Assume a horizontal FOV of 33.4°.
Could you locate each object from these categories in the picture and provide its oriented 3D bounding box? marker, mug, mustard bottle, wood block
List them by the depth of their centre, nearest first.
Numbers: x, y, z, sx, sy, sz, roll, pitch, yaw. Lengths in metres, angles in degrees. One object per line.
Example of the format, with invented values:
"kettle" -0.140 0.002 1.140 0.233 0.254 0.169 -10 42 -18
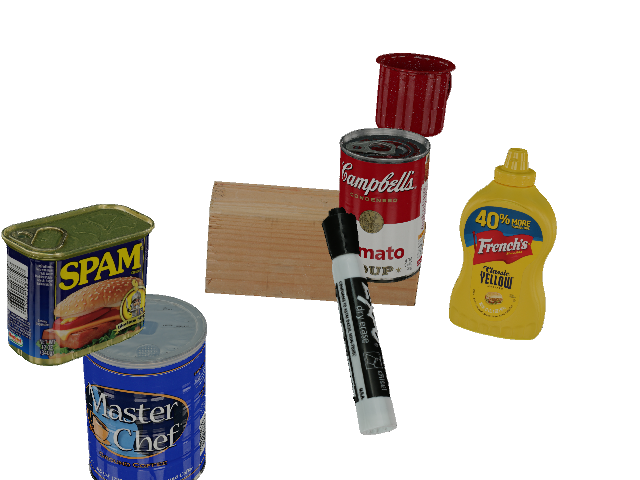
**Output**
"marker" 0.019 0.039 0.553 0.020 0.121 0.020 -9 -20 -4
"wood block" -0.008 0.003 1.061 0.206 0.091 0.090 4 21 -4
"mustard bottle" 0.188 0.001 1.083 0.096 0.192 0.058 12 19 21
"mug" 0.116 -0.174 1.268 0.093 0.081 0.117 21 28 35

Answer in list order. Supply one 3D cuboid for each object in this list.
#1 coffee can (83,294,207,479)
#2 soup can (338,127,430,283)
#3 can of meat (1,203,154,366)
"coffee can" -0.147 0.131 0.900 0.103 0.140 0.103 3 28 -2
"soup can" 0.047 -0.027 0.815 0.068 0.102 0.068 1 26 -1
"can of meat" -0.165 0.029 0.731 0.058 0.084 0.101 23 27 35
